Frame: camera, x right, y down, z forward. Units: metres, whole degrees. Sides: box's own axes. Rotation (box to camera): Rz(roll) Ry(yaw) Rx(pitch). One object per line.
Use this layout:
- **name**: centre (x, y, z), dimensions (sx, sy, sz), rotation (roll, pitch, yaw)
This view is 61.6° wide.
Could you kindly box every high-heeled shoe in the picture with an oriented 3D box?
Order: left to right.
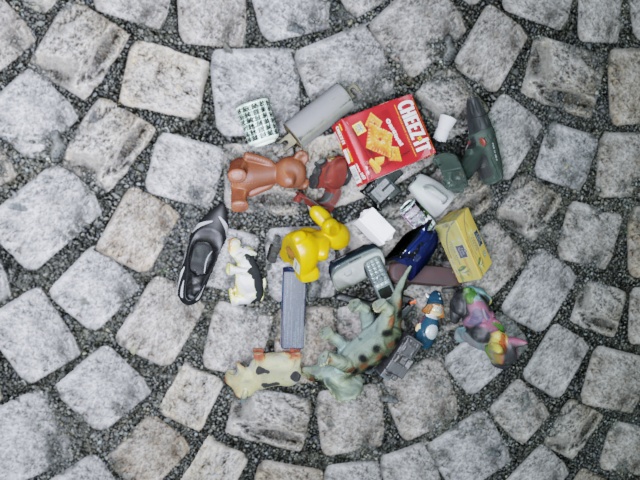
- **high-heeled shoe**: centre (-0.277, 0.031, 1.274), dimensions (0.086, 0.145, 0.248), rotation (18, 94, -12)

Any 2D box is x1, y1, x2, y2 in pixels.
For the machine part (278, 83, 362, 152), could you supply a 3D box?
- **machine part**: centre (-0.003, -0.304, 1.319), dimensions (0.243, 0.079, 0.079), rotation (-39, 100, -3)

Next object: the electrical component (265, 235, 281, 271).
- **electrical component**: centre (-0.117, 0.033, 1.341), dimensions (0.021, 0.063, 0.094), rotation (16, 94, -11)

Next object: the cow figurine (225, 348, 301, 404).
- **cow figurine**: centre (-0.143, 0.341, 1.362), dimensions (0.195, 0.085, 0.127), rotation (-1, 90, -10)

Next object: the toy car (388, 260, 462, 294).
- **toy car**: centre (0.277, 0.094, 1.418), dimensions (0.202, 0.053, 0.089), rotation (5, 74, -11)

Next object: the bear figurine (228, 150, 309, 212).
- **bear figurine**: centre (-0.119, -0.146, 1.296), dimensions (0.196, 0.132, 0.120), rotation (0, 126, -6)

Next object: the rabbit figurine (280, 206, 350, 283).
- **rabbit figurine**: centre (-0.003, -0.004, 1.311), dimensions (0.173, 0.122, 0.162), rotation (-17, 132, -26)

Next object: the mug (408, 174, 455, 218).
- **mug**: centre (0.281, -0.119, 1.374), dimensions (0.107, 0.109, 0.081), rotation (38, 97, 2)

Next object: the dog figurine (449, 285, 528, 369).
- **dog figurine**: centre (0.430, 0.223, 1.373), dimensions (0.108, 0.219, 0.191), rotation (-13, 99, -11)

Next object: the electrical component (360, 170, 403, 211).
- **electrical component**: centre (0.169, -0.139, 1.379), dimensions (0.119, 0.048, 0.074), rotation (-41, 101, -1)

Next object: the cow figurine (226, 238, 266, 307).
- **cow figurine**: centre (-0.182, 0.076, 1.333), dimensions (0.098, 0.068, 0.167), rotation (-3, 100, -14)

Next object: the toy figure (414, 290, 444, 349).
- **toy figure**: centre (0.296, 0.211, 1.433), dimensions (0.064, 0.058, 0.154), rotation (16, 92, -49)

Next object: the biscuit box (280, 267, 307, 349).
- **biscuit box**: centre (-0.068, 0.170, 1.366), dimensions (0.063, 0.059, 0.202), rotation (2, 96, -8)

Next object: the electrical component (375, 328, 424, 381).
- **electrical component**: centre (0.198, 0.297, 1.394), dimensions (0.058, 0.115, 0.134), rotation (34, 88, -9)

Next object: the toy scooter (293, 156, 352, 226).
- **toy scooter**: centre (0.001, -0.127, 1.321), dimensions (0.135, 0.075, 0.183), rotation (11, 99, -39)

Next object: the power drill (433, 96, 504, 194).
- **power drill**: centre (0.376, -0.228, 1.364), dimensions (0.207, 0.086, 0.231), rotation (-39, 110, -37)

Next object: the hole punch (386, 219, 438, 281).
- **hole punch**: centre (0.242, 0.030, 1.344), dimensions (0.092, 0.116, 0.142), rotation (46, 67, 0)

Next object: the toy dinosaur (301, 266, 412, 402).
- **toy dinosaur**: centre (0.120, 0.254, 1.336), dimensions (0.405, 0.131, 0.192), rotation (-39, 124, 7)

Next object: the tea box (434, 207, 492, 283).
- **tea box**: centre (0.374, 0.013, 1.395), dimensions (0.098, 0.068, 0.169), rotation (-39, 105, -47)

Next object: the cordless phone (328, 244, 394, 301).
- **cordless phone**: centre (0.114, 0.113, 1.369), dimensions (0.147, 0.089, 0.184), rotation (-26, 96, -6)
